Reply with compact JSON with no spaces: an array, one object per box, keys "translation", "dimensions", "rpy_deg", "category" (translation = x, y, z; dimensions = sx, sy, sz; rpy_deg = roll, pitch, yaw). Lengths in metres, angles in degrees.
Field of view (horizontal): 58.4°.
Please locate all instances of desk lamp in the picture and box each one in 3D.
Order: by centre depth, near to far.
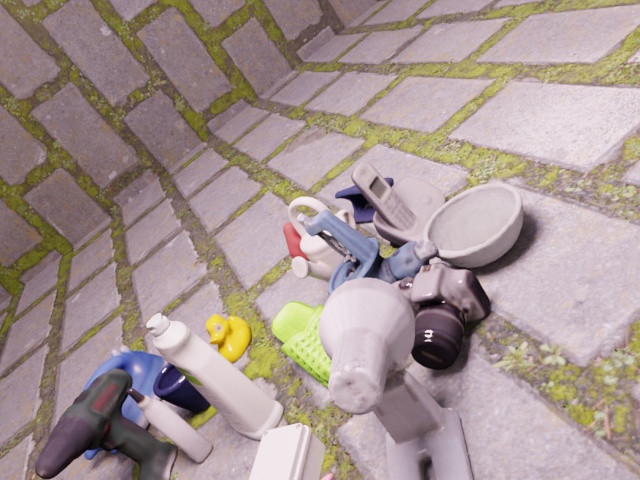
[{"translation":[0.080,0.173,0.668],"dimensions":[0.117,0.214,0.203],"rpy_deg":[-29,27,17],"category":"desk lamp"}]

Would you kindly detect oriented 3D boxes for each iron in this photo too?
[{"translation":[-0.404,0.299,1.151],"dimensions":[0.118,0.142,0.258],"rpy_deg":[-22,30,28],"category":"iron"}]

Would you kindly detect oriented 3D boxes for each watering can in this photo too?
[{"translation":[0.011,0.003,1.054],"dimensions":[0.100,0.194,0.173],"rpy_deg":[-24,29,26],"category":"watering can"}]

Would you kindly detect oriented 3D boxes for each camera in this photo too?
[{"translation":[0.152,0.109,0.813],"dimensions":[0.142,0.101,0.137],"rpy_deg":[-17,32,35],"category":"camera"}]

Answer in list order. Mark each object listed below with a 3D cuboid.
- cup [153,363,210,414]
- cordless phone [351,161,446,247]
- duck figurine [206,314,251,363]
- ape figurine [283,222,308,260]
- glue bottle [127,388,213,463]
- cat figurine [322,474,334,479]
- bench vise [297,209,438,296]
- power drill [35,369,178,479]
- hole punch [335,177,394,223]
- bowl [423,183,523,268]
[{"translation":[-0.241,0.265,1.057],"dimensions":[0.091,0.095,0.117],"rpy_deg":[-29,27,17],"category":"cup"},{"translation":[0.140,-0.088,1.053],"dimensions":[0.093,0.185,0.148],"rpy_deg":[-8,39,45],"category":"cordless phone"},{"translation":[-0.189,0.182,1.137],"dimensions":[0.077,0.086,0.104],"rpy_deg":[-26,28,23],"category":"duck figurine"},{"translation":[-0.046,-0.002,1.253],"dimensions":[0.076,0.092,0.077],"rpy_deg":[-40,26,-6],"category":"ape figurine"},{"translation":[-0.252,0.294,0.932],"dimensions":[0.077,0.173,0.037],"rpy_deg":[1,45,52],"category":"glue bottle"},{"translation":[-0.017,0.330,0.643],"dimensions":[0.128,0.118,0.067],"rpy_deg":[-37,26,0],"category":"cat figurine"},{"translation":[0.076,0.017,0.922],"dimensions":[0.207,0.220,0.121],"rpy_deg":[-28,28,18],"category":"bench vise"},{"translation":[-0.335,0.332,0.935],"dimensions":[0.075,0.209,0.229],"rpy_deg":[-29,27,17],"category":"power drill"},{"translation":[0.101,-0.100,1.230],"dimensions":[0.108,0.091,0.101],"rpy_deg":[-6,40,47],"category":"hole punch"},{"translation":[0.253,-0.011,0.912],"dimensions":[0.167,0.075,0.167],"rpy_deg":[-29,27,17],"category":"bowl"}]
